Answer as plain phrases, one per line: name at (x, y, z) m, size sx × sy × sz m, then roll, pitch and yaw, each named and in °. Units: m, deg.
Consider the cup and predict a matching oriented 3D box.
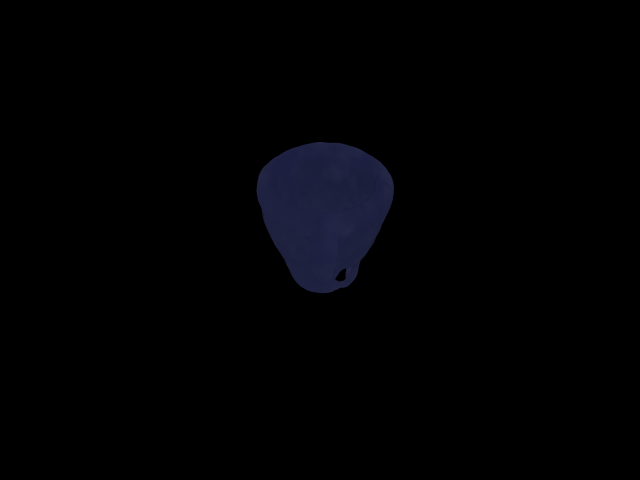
cup at (0.004, 0.001, 0.400) m, size 0.091 × 0.095 × 0.117 m, roll 0°, pitch 43°, yaw 0°
